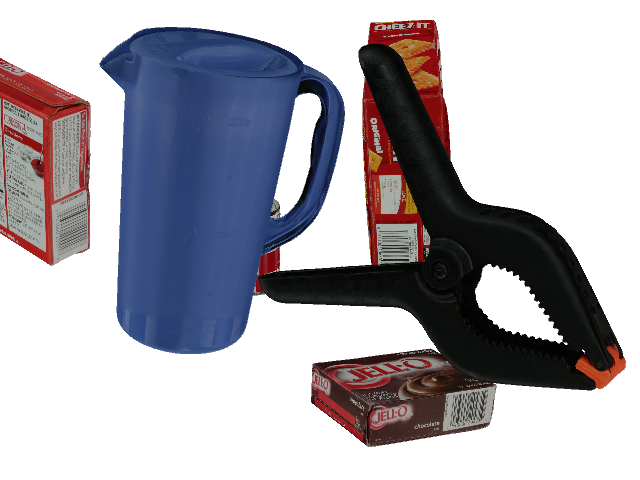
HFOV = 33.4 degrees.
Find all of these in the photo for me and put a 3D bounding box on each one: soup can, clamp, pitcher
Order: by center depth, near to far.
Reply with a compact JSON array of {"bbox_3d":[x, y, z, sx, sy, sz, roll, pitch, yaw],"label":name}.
[{"bbox_3d":[0.070,0.002,0.565,0.210,0.165,0.036,29,26,25],"label":"clamp"},{"bbox_3d":[-0.086,-0.037,0.840,0.149,0.243,0.144,22,26,25],"label":"pitcher"},{"bbox_3d":[-0.081,0.005,1.257,0.068,0.102,0.068,1,24,-1],"label":"soup can"}]

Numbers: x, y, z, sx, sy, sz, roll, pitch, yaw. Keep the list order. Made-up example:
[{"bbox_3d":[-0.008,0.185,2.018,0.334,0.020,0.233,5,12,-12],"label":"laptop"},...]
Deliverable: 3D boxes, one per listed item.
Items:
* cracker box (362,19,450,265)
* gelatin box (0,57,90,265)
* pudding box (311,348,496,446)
[{"bbox_3d":[0.079,-0.089,0.953,0.072,0.164,0.213,-2,27,6],"label":"cracker box"},{"bbox_3d":[-0.153,-0.042,0.556,0.073,0.089,0.030,27,36,30],"label":"gelatin box"},{"bbox_3d":[0.061,0.117,0.810,0.113,0.039,0.090,-2,15,-28],"label":"pudding box"}]
